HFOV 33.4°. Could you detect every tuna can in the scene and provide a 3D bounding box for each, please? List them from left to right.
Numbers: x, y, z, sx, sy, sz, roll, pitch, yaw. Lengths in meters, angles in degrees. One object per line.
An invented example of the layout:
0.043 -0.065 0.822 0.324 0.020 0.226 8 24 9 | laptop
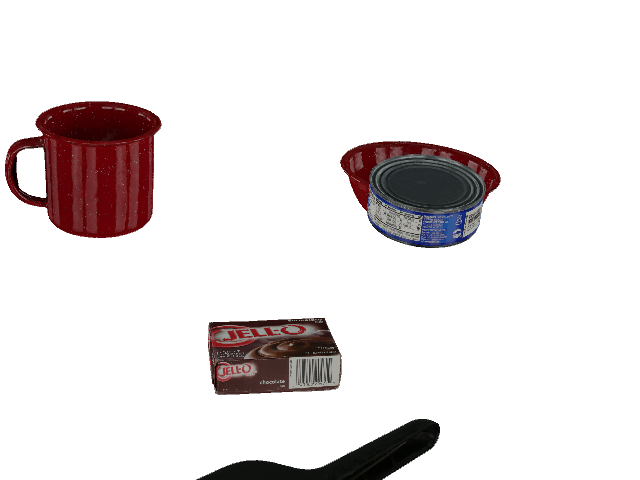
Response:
0.077 -0.030 0.790 0.086 0.034 0.086 3 32 -2 | tuna can

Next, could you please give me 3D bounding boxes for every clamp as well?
-0.009 0.173 0.702 0.210 0.036 0.164 0 28 7 | clamp

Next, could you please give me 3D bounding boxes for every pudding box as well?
-0.043 0.103 0.962 0.113 0.039 0.090 0 18 -10 | pudding box

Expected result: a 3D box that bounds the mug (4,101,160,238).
-0.181 -0.053 0.818 0.117 0.081 0.093 -5 27 -19 | mug

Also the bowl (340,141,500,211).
0.099 -0.049 1.082 0.162 0.055 0.162 4 24 -2 | bowl
